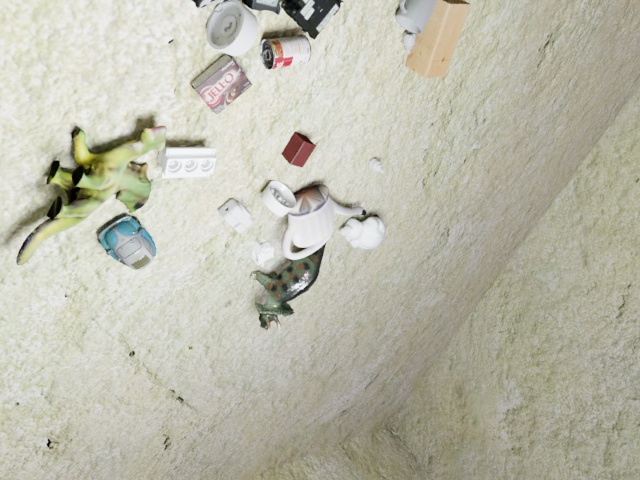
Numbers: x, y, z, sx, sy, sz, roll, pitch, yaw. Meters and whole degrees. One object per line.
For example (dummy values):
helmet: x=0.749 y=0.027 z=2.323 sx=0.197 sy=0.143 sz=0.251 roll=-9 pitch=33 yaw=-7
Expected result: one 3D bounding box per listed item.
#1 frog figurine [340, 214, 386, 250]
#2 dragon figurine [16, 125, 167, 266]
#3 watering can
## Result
frog figurine: x=0.153 y=-0.027 z=1.807 sx=0.135 sy=0.124 sz=0.159 roll=-37 pitch=161 yaw=27
dragon figurine: x=-0.477 y=-0.100 z=1.145 sx=0.406 sy=0.124 sz=0.242 roll=-52 pitch=152 yaw=14
watering can: x=0.005 y=-0.081 z=1.617 sx=0.352 sy=0.105 sz=0.219 roll=-38 pitch=138 yaw=-29
